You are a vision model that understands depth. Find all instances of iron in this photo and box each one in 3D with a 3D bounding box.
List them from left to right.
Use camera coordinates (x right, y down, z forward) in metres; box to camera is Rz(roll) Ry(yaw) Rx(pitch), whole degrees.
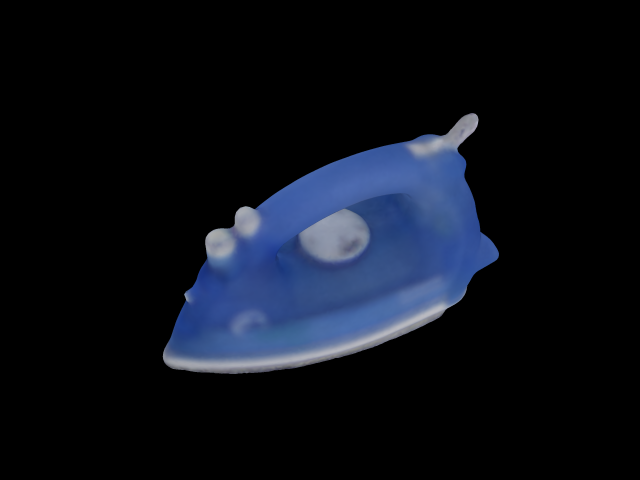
[{"bbox_3d":[0.004,0.001,0.400,0.259,0.141,0.118,-22,52,-18],"label":"iron"}]
